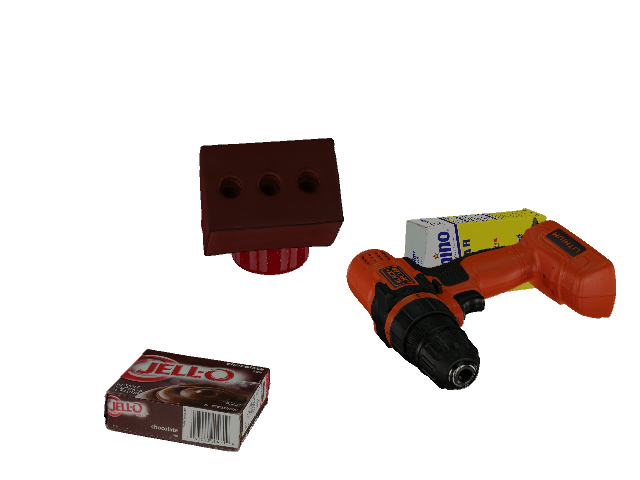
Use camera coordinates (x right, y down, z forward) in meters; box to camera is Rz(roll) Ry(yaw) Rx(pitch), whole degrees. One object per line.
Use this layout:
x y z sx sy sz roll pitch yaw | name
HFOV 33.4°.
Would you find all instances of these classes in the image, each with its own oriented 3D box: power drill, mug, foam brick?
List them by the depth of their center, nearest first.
-0.030 -0.025 0.616 0.078 0.053 0.051 -5 -15 -7 | foam brick
0.132 0.045 0.838 0.187 0.057 0.185 -11 28 -17 | power drill
-0.064 -0.017 1.092 0.117 0.081 0.093 -4 29 -9 | mug

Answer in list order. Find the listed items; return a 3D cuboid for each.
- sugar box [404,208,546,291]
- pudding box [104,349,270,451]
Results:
0.181 0.017 1.251 0.175 0.093 0.048 -7 17 -31 | sugar box
-0.106 0.127 0.864 0.113 0.039 0.090 9 19 10 | pudding box
